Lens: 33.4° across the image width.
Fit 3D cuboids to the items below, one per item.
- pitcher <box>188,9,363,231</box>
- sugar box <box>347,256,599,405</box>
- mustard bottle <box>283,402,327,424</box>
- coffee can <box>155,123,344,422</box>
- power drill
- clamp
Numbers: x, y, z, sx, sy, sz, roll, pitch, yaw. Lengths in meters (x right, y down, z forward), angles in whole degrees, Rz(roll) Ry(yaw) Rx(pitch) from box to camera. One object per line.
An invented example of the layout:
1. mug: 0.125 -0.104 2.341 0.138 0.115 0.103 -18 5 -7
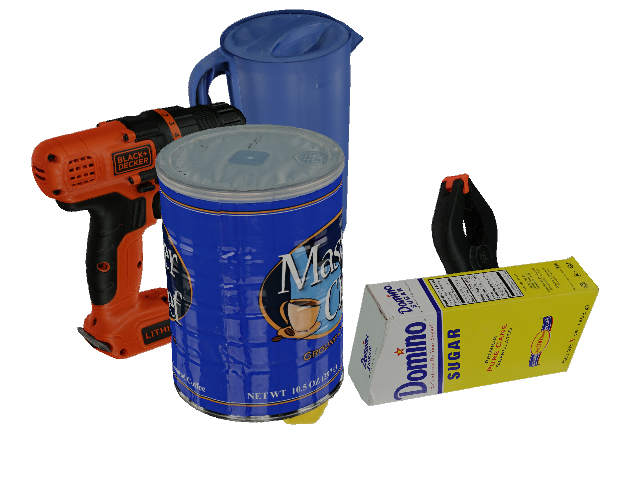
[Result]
1. pitcher: -0.039 -0.108 1.125 0.149 0.243 0.144 9 35 17
2. sugar box: 0.114 0.068 0.802 0.176 0.093 0.048 -9 42 -21
3. mustard bottle: -0.026 0.101 1.119 0.058 0.096 0.191 -2 27 -5
4. coffee can: -0.037 0.016 0.608 0.103 0.140 0.103 -1 25 0
5. power drill: -0.134 -0.012 0.857 0.184 0.188 0.057 -18 25 -34
6. clamp: 0.138 0.026 1.018 0.039 0.171 0.120 -13 9 43
